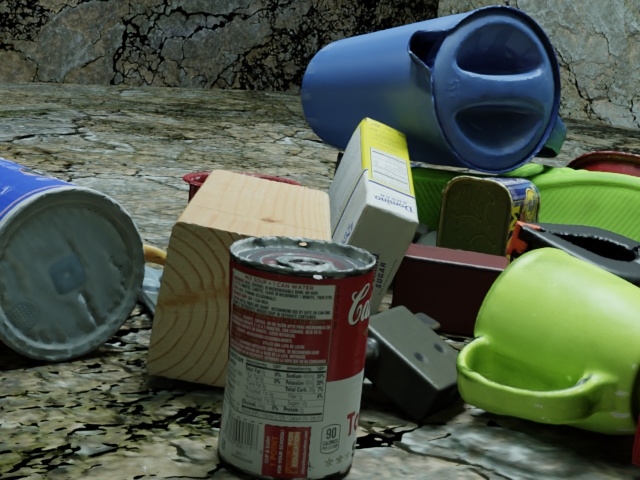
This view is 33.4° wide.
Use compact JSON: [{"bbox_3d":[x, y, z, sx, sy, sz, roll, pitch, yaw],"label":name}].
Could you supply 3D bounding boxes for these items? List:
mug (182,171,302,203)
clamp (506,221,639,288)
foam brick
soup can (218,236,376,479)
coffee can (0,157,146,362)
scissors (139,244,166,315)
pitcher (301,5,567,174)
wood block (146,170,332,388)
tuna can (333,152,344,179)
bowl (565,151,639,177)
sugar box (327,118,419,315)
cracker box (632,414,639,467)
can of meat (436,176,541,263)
[{"bbox_3d":[-0.053,-0.004,0.825,0.117,0.081,0.093,13,14,33],"label":"mug"},{"bbox_3d":[0.241,0.030,0.768,0.210,0.036,0.164,13,22,-3],"label":"clamp"},{"bbox_3d":[0.095,0.036,0.772,0.078,0.051,0.053,8,11,13],"label":"foam brick"},{"bbox_3d":[-0.012,0.055,0.502,0.068,0.102,0.068,5,11,-1],"label":"soup can"},{"bbox_3d":[-0.188,0.006,0.662,0.102,0.103,0.141,-4,15,-39],"label":"coffee can"},{"bbox_3d":[-0.142,0.030,0.765,0.096,0.016,0.202,13,11,-8],"label":"scissors"},{"bbox_3d":[0.093,-0.125,0.950,0.144,0.149,0.243,-25,18,-25],"label":"pitcher"},{"bbox_3d":[-0.044,0.019,0.680,0.091,0.090,0.206,12,11,-2],"label":"wood block"},{"bbox_3d":[0.029,-0.042,1.039,0.034,0.086,0.086,8,12,3],"label":"tuna can"},{"bbox_3d":[0.282,-0.009,0.953,0.162,0.055,0.162,27,-21,11],"label":"bowl"},{"bbox_3d":[0.034,-0.018,0.805,0.048,0.093,0.176,19,25,-10],"label":"sugar box"},{"bbox_3d":[0.287,0.094,0.521,0.213,0.072,0.164,-2,14,-36],"label":"cracker box"},{"bbox_3d":[0.135,-0.001,0.848,0.058,0.102,0.083,11,10,28],"label":"can of meat"}]
